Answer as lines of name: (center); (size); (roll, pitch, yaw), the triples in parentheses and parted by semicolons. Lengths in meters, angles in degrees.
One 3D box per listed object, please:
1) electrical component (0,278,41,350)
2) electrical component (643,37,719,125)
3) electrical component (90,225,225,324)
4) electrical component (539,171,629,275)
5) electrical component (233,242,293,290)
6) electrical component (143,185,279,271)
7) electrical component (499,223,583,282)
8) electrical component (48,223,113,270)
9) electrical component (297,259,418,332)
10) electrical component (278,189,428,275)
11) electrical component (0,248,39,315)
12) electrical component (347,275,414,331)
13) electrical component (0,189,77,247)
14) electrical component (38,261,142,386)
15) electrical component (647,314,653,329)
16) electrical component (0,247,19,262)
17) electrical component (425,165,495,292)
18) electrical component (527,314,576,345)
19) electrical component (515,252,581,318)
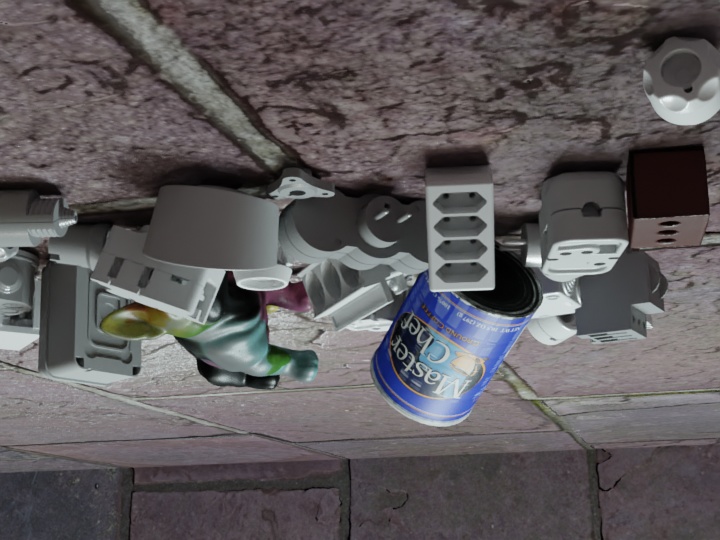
electrical component: (-0.389, 0.033, 1.031); (0.150, 0.061, 0.089); (9, 162, -31)
electrical component: (0.183, -0.101, 0.599); (0.043, 0.043, 0.062); (-7, 165, 23)
electrical component: (-0.161, 0.000, 0.871); (0.089, 0.055, 0.050); (18, 168, 12)
electrical component: (0.165, -0.037, 0.803); (0.054, 0.059, 0.095); (-1, 165, 2)
electrical component: (-0.080, -0.015, 0.881); (0.048, 0.055, 0.066); (-9, 163, 29)
electrical component: (-0.108, -0.028, 0.800); (0.099, 0.064, 0.099); (8, 175, 1)
electrical component: (0.156, -0.021, 0.892); (0.079, 0.043, 0.077); (0, 165, -1)
electrical component: (-0.230, -0.020, 0.889); (0.046, 0.040, 0.040); (6, 165, 1)
electrical component: (0.000, 0.000, 0.920); (0.063, 0.078, 0.121); (-18, 173, -25)
electrical component: (0.013, -0.034, 0.821); (0.138, 0.052, 0.074); (6, 163, -24)
electrical component: (-0.331, 0.009, 0.965); (0.080, 0.051, 0.080); (-1, 165, 0)
electrical component: (0.023, 0.024, 1.027); (0.078, 0.057, 0.058); (-8, 163, 24)
electrical component: (-0.254, -0.039, 0.808); (0.081, 0.043, 0.043); (-1, 165, 0)
electrical component: (-0.248, 0.046, 0.989); (0.057, 0.113, 0.078); (-16, 159, 36)
electrical component: (0.256, 0.026, 1.030); (0.042, 0.063, 0.081); (-9, 162, 26)
electrical component: (-0.313, -0.023, 0.883); (0.061, 0.035, 0.035); (-3, 165, 19)
electrical component: (0.073, -0.037, 0.790); (0.047, 0.083, 0.075); (-2, -157, 4)
electrical component: (0.208, 0.046, 1.121); (0.055, 0.055, 0.047); (6, 160, -23)
electrical component: (0.160, 0.014, 1.011); (0.100, 0.048, 0.100); (-10, 162, 27)
